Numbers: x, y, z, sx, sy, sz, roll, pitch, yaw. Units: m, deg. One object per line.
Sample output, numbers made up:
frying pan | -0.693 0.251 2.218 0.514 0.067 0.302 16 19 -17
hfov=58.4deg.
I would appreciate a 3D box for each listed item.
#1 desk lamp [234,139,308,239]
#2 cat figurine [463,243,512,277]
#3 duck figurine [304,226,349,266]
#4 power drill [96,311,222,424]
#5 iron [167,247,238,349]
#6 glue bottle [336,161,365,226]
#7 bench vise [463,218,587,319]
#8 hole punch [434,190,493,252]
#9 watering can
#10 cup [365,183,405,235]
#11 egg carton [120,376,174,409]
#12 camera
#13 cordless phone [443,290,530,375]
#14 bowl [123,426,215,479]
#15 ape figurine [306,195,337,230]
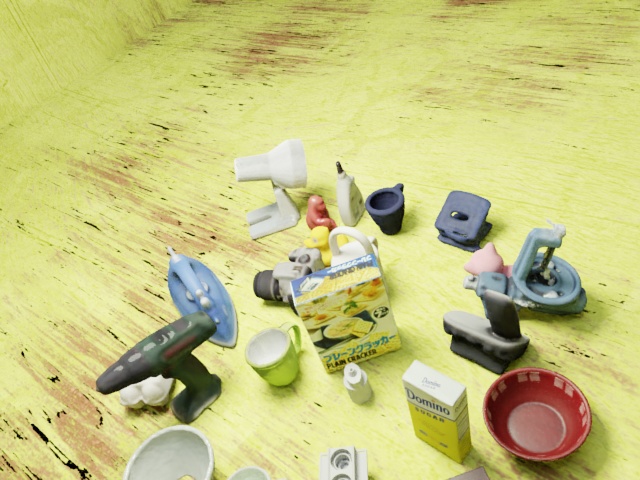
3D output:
desk lamp | -0.112 -0.131 1.406 0.203 0.214 0.117 -20 42 0
cat figurine | 0.346 0.055 1.106 0.127 0.118 0.067 -1 45 20
duck figurine | 0.012 0.005 1.311 0.104 0.086 0.077 -21 42 -1
power drill | -0.276 0.249 1.074 0.075 0.209 0.230 27 59 39
iron | -0.265 0.118 1.257 0.119 0.142 0.257 -34 43 -15
glue bottle | 0.063 -0.117 1.354 0.037 0.173 0.078 11 50 30
bench vise | 0.363 0.066 1.011 0.207 0.220 0.121 -16 42 5
hole punch | 0.311 -0.042 1.241 0.108 0.091 0.101 21 56 37
watering can | 0.072 0.054 1.155 0.100 0.194 0.173 -6 44 15
cup | 0.163 -0.068 1.323 0.091 0.095 0.118 19 55 36
egg carton | -0.347 0.274 1.179 0.107 0.069 0.150 -10 43 11
camera | -0.072 0.081 1.253 0.136 0.101 0.143 0 46 21
cordless phone | 0.284 0.134 0.996 0.147 0.185 0.094 18 54 35
bowl | -0.250 0.414 0.991 0.167 0.075 0.167 -11 43 10
ape figurine | -0.003 -0.068 1.389 0.076 0.092 0.078 -5 44 17
